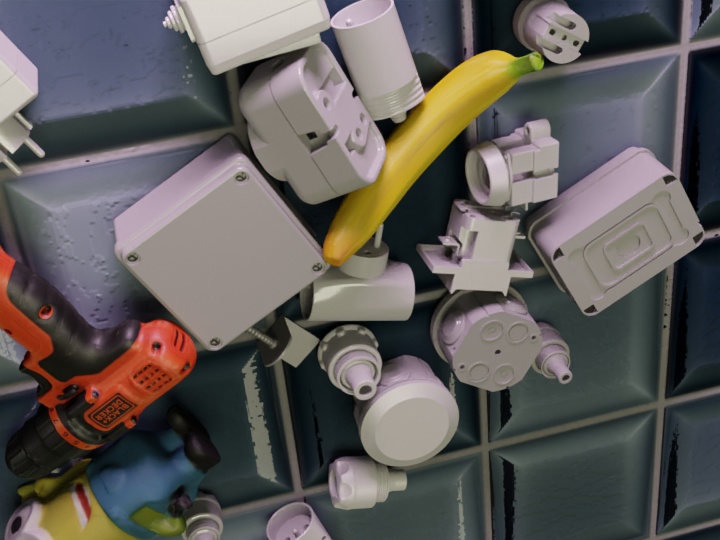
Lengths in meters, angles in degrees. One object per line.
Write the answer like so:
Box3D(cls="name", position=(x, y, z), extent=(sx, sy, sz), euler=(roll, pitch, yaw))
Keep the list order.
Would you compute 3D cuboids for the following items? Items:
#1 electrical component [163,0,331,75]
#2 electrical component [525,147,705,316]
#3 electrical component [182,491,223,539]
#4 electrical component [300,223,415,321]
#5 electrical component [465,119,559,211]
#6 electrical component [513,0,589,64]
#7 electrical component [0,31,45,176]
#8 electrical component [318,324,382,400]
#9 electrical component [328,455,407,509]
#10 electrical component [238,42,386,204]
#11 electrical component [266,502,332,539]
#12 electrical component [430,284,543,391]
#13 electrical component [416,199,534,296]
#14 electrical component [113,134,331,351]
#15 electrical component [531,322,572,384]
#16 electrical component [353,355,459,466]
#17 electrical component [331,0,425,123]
Box3D(cls="electrical component", position=(-0.073, -0.161, 0.665), extent=(0.096, 0.061, 0.061), euler=(-23, 122, -3))
Box3D(cls="electrical component", position=(0.193, -0.031, 0.821), extent=(0.113, 0.057, 0.078), euler=(-34, 122, 4))
Box3D(cls="electrical component", position=(-0.126, 0.206, 0.857), extent=(0.035, 0.061, 0.035), euler=(-7, 120, -13))
Box3D(cls="electrical component", position=(0.000, 0.000, 0.788), extent=(0.077, 0.044, 0.079), euler=(1, 118, -17))
Box3D(cls="electrical component", position=(0.110, -0.073, 0.780), extent=(0.055, 0.048, 0.066), euler=(-14, 122, -17))
Box3D(cls="electrical component", position=(0.131, -0.164, 0.733), extent=(0.040, 0.046, 0.040), euler=(-7, 120, -13))
Box3D(cls="electrical component", position=(-0.230, -0.091, 0.666), extent=(0.083, 0.047, 0.075), euler=(-37, 122, 6))
Box3D(cls="electrical component", position=(-0.004, 0.074, 0.818), extent=(0.048, 0.062, 0.048), euler=(-7, 120, -13))
Box3D(cls="electrical component", position=(0.007, 0.175, 0.890), extent=(0.062, 0.043, 0.043), euler=(0, 118, -18))
Box3D(cls="electrical component", position=(-0.034, -0.094, 0.706), extent=(0.059, 0.053, 0.095), euler=(-17, 121, 30))
Box3D(cls="electrical component", position=(-0.059, 0.247, 0.907), extent=(0.079, 0.043, 0.077), euler=(-33, 123, -9))
Box3D(cls="electrical component", position=(0.099, 0.051, 0.843), extent=(0.080, 0.051, 0.080), euler=(-7, 120, -13))
Box3D(cls="electrical component", position=(0.088, -0.019, 0.806), extent=(0.081, 0.042, 0.063), euler=(2, 114, -18))
Box3D(cls="electrical component", position=(-0.095, -0.017, 0.743), extent=(0.109, 0.056, 0.108), euler=(-36, 122, 5))
Box3D(cls="electrical component", position=(0.153, 0.070, 0.863), extent=(0.035, 0.061, 0.035), euler=(-7, 120, -13))
Box3D(cls="electrical component", position=(0.034, 0.112, 0.858), extent=(0.080, 0.051, 0.080), euler=(-7, 120, -13))
Box3D(cls="electrical component", position=(0.014, -0.135, 0.717), extent=(0.043, 0.043, 0.081), euler=(-24, 122, -3))
